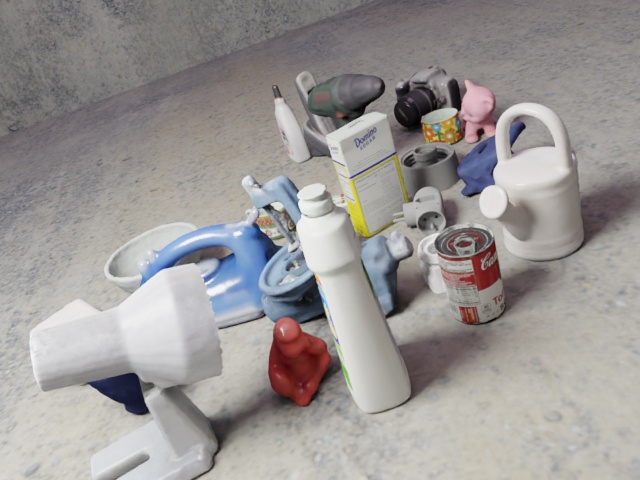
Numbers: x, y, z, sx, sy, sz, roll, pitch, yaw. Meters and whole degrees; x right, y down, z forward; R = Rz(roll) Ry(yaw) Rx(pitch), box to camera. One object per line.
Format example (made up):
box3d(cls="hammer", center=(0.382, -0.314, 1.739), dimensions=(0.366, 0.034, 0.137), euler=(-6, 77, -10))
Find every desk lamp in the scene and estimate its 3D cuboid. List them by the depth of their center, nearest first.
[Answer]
box3d(cls="desk lamp", center=(-0.179, 0.149, 0.586), dimensions=(0.203, 0.214, 0.117), euler=(-28, 30, -14))

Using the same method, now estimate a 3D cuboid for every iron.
box3d(cls="iron", center=(-0.174, 0.046, 0.831), dimensions=(0.258, 0.142, 0.118), euler=(-17, 29, 5))

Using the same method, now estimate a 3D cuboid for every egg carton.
box3d(cls="egg carton", center=(-0.356, 0.147, 0.844), dimensions=(0.149, 0.069, 0.107), euler=(14, 43, 45))

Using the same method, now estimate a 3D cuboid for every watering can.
box3d(cls="watering can", center=(0.267, -0.074, 0.714), dimensions=(0.100, 0.194, 0.173), euler=(0, 35, 31))

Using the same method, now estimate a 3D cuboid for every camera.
box3d(cls="camera", center=(0.211, -0.310, 1.243), dimensions=(0.137, 0.101, 0.142), euler=(-37, 33, -28))

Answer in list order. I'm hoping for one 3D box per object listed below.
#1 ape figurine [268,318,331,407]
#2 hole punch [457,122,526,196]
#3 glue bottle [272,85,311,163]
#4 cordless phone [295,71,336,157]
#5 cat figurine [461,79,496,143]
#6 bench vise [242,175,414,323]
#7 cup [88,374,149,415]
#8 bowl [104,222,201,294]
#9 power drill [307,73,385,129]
box3d(cls="ape figurine", center=(-0.030, 0.130, 0.654), dimensions=(0.078, 0.092, 0.076), euler=(-25, 30, -9))
box3d(cls="hole punch", center=(0.273, -0.130, 0.910), dimensions=(0.100, 0.091, 0.109), euler=(5, 37, 36))
box3d(cls="glue bottle", center=(-0.071, -0.255, 1.245), dimensions=(0.037, 0.173, 0.078), euler=(-28, 30, -14))
box3d(cls="cordless phone", center=(0.016, -0.285, 1.230), dimensions=(0.093, 0.185, 0.148), euler=(2, 36, 33))
box3d(cls="cat figurine", center=(0.295, -0.251, 1.075), dimensions=(0.067, 0.118, 0.128), euler=(-12, 30, 13))
box3d(cls="bench vise", center=(0.002, 0.000, 0.722), dimensions=(0.207, 0.220, 0.121), euler=(-20, 29, 0))
box3d(cls="cup", center=(-0.248, 0.173, 0.710), dimensions=(0.117, 0.095, 0.091), euler=(-18, 29, 3))
box3d(cls="bowl", center=(-0.266, 0.043, 0.960), dimensions=(0.167, 0.075, 0.167), euler=(-15, 30, 9))
box3d(cls="power drill", center=(0.064, -0.204, 1.040), dimensions=(0.076, 0.209, 0.228), euler=(-32, 31, -21))
